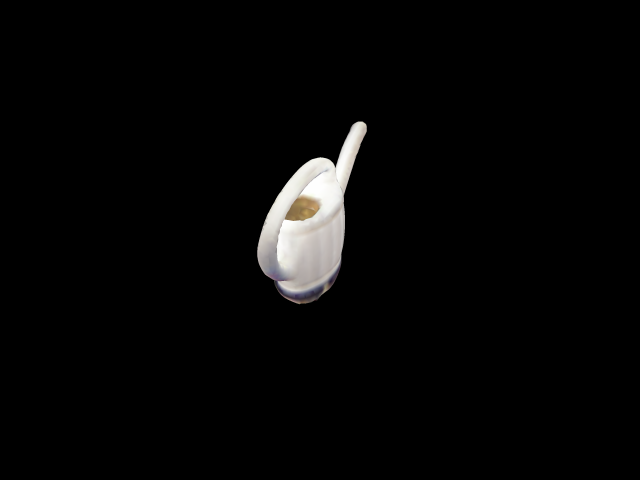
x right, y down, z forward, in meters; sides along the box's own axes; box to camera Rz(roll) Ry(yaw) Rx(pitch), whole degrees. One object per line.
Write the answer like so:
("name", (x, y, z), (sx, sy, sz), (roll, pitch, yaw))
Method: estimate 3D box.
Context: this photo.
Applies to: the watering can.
("watering can", (0.003, -0.043, 0.850), (0.104, 0.219, 0.355), (17, 42, 21))
